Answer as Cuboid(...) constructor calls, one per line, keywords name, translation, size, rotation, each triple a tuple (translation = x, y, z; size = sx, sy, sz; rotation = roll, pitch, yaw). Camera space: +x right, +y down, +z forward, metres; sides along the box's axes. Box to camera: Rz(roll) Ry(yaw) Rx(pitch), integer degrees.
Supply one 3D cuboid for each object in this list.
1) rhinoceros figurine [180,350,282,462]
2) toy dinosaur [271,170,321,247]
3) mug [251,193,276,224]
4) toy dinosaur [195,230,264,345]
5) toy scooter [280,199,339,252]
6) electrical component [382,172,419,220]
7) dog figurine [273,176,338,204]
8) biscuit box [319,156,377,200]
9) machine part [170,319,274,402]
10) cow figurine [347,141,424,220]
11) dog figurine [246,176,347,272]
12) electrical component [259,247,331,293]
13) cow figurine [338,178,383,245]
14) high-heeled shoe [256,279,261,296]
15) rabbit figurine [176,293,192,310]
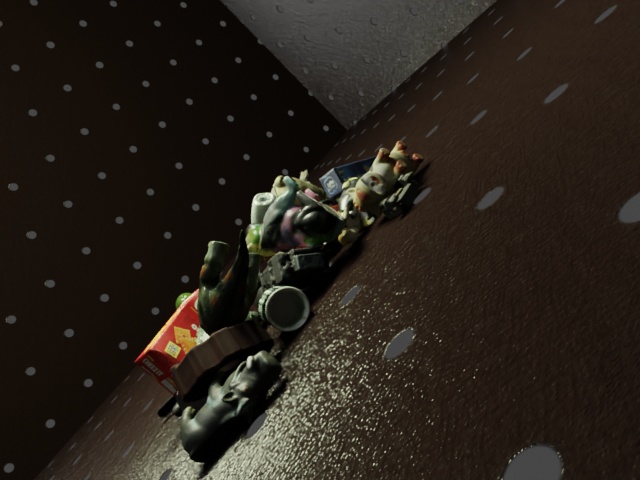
Cuboid(name="rhinoceros figurine", translation=(-0.137, 0.244, 0.813), size=(0.190, 0.073, 0.112), rotation=(-47, 8, -2))
Cuboid(name="toy dinosaur", translation=(-0.073, -0.038, 1.431), size=(0.199, 0.104, 0.471), rotation=(-8, 43, 24))
Cuboid(name="mug", translation=(-0.118, -0.060, 1.240), size=(0.110, 0.081, 0.107), rotation=(-77, -13, -49))
Cuboid(name="toy dinosaur", translation=(-0.173, 0.120, 0.986), size=(0.404, 0.131, 0.192), rotation=(111, 162, -73))
Cuboid(name="toy scooter", translation=(-0.002, -0.004, 1.194), size=(0.184, 0.135, 0.075), rotation=(-30, -26, -13))
Cuboid(name="electrical component", translation=(0.152, -0.084, 1.020), size=(0.102, 0.045, 0.078), rotation=(-52, 12, -32))
Cuboid(name="dog figurine", translation=(-0.004, -0.104, 1.290), size=(0.191, 0.172, 0.121), rotation=(-22, 51, -4))
Cuboid(name="biscuit box", translation=(0.093, -0.151, 1.284), size=(0.202, 0.063, 0.059), rotation=(-22, -8, -42))
Cuboid(name="machine part", translation=(-0.167, 0.205, 0.925), size=(0.179, 0.056, 0.179), rotation=(-30, -21, -13))
Cuboid(name="cow figurine", translation=(0.127, -0.121, 1.099), size=(0.195, 0.086, 0.127), rotation=(-35, -24, -54))
Cuboid(name="dog figurine", translation=(-0.071, -0.005, 1.107), size=(0.108, 0.192, 0.219), rotation=(19, -69, -52))
Cuboid(name="electrical component", translation=(-0.047, 0.060, 1.074), size=(0.115, 0.058, 0.134), rotation=(-8, -17, -28))
Cuboid(name="cow figurine", translation=(0.070, -0.066, 1.146), size=(0.068, 0.098, 0.167), rotation=(-28, 19, 41))
Cuboid(name="high-heeled shoe", translation=(-0.099, 0.097, 1.220), size=(0.086, 0.145, 0.249), rotation=(106, -173, -66))
Cuboid(name="rabbit figurine", translation=(-0.317, 0.205, 1.455), size=(0.121, 0.170, 0.159), rotation=(-49, 11, -25))
